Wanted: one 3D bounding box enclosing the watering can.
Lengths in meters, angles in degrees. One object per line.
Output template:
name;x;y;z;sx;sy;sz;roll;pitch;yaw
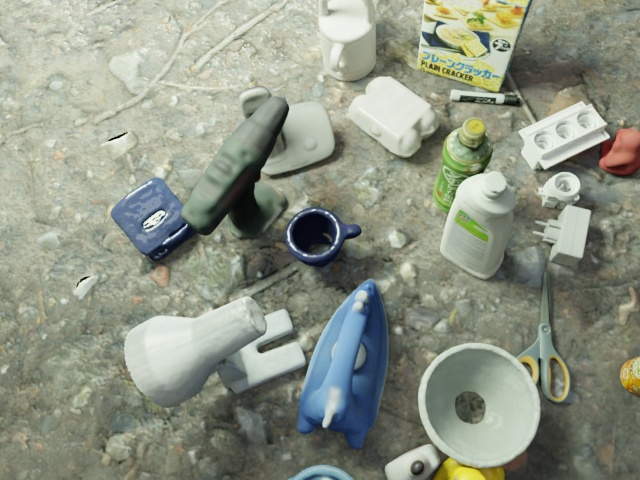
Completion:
watering can;0.047;-0.383;1.000;0.101;0.194;0.173;-7;69;3

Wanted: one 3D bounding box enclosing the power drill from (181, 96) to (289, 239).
power drill;-0.115;-0.091;0.897;0.075;0.208;0.230;33;76;16

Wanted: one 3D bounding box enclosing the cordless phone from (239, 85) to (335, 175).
cordless phone;-0.055;-0.194;0.943;0.147;0.185;0.094;-20;69;-2

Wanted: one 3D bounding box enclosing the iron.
iron;0.043;0.159;0.826;0.118;0.141;0.258;12;71;9

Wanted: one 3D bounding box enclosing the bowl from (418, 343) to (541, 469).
bowl;0.221;0.236;0.818;0.167;0.075;0.167;-2;69;4

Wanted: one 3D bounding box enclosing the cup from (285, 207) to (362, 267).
cup;0.008;0.003;0.912;0.117;0.095;0.091;-9;69;2

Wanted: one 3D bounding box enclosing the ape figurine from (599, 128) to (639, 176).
ape figurine;0.495;-0.149;0.930;0.078;0.092;0.076;-37;71;-9

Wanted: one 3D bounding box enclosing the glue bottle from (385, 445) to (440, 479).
glue bottle;0.124;0.297;0.751;0.078;0.173;0.037;-29;69;-6

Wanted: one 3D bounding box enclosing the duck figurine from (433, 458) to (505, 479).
duck figurine;0.204;0.331;0.778;0.104;0.086;0.077;-23;69;-4

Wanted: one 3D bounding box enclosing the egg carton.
egg carton;0.127;-0.214;0.997;0.150;0.069;0.107;39;77;17

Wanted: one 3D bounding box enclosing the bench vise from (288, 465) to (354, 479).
bench vise;0.037;0.349;0.714;0.207;0.220;0.121;2;70;6

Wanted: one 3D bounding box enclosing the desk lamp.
desk lamp;-0.140;0.150;0.806;0.203;0.214;0.118;-23;69;-4

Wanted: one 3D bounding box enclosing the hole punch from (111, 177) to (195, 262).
hole punch;-0.271;-0.034;0.952;0.109;0.091;0.101;-40;71;-10
